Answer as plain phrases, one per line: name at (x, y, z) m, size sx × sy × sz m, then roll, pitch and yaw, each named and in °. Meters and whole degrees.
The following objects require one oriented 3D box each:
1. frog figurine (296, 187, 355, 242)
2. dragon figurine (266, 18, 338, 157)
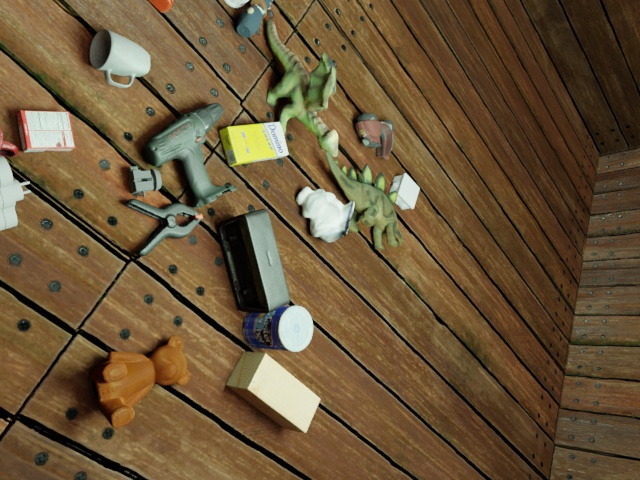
frog figurine at (0.004, -0.071, 1.419) m, size 0.159 × 0.121 × 0.139 m, roll 19°, pitch 75°, yaw -2°
dragon figurine at (-0.034, -0.410, 1.336) m, size 0.123 × 0.242 × 0.408 m, roll -19°, pitch 98°, yaw -39°
